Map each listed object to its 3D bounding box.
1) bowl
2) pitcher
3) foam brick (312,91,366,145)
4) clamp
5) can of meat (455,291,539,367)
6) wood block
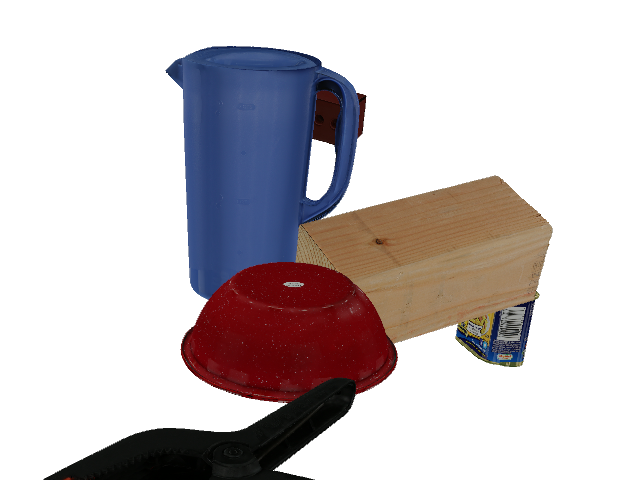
[{"bbox_3d":[-0.021,0.057,0.784,0.162,0.055,0.162,3,20,-1],"label":"bowl"},{"bbox_3d":[-0.061,-0.063,1.037,0.144,0.243,0.149,-10,23,-33],"label":"pitcher"},{"bbox_3d":[0.009,-0.152,1.280,0.078,0.053,0.051,17,32,21],"label":"foam brick"},{"bbox_3d":[-0.045,0.124,0.576,0.209,0.036,0.165,-1,20,-13],"label":"clamp"},{"bbox_3d":[0.195,0.085,1.194,0.057,0.084,0.102,4,14,-18],"label":"can of meat"},{"bbox_3d":[0.089,0.020,0.945,0.205,0.090,0.091,-14,42,-24],"label":"wood block"}]
